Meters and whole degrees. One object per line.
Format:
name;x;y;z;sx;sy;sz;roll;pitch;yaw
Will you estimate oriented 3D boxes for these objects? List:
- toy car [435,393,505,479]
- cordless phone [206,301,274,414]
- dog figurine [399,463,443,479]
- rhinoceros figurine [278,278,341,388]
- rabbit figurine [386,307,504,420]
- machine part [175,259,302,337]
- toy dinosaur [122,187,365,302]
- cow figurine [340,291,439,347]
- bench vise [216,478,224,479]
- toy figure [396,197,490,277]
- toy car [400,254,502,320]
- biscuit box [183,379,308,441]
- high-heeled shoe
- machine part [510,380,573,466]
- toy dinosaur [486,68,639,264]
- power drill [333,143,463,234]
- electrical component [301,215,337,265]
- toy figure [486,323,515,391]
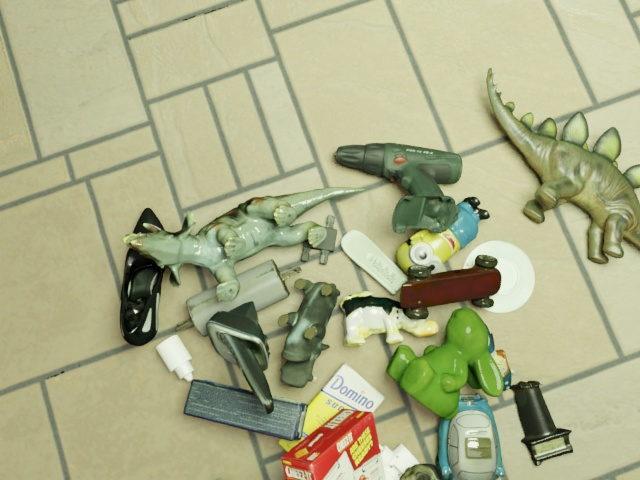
toy car;0.253;0.340;0.889;0.109;0.103;0.161;2;83;1
cordless phone;-0.111;0.208;0.880;0.089;0.146;0.184;-23;57;-15
dog figurine;0.174;0.471;0.869;0.172;0.121;0.191;-49;67;25
rhinoceros figurine;-0.023;0.157;0.928;0.073;0.112;0.190;11;68;20
rabbit figurine;0.218;0.196;0.862;0.159;0.121;0.170;37;87;-3
machine part;-0.144;0.102;0.951;0.243;0.079;0.079;-27;81;-3
toy dinosaur;-0.128;-0.019;0.940;0.405;0.192;0.131;-25;125;-28
cow figurine;0.121;0.135;0.946;0.167;0.068;0.098;-5;74;0
bench vise;-0.085;0.456;0.862;0.240;0.224;0.128;6;85;-28
toy figure;0.217;-0.002;0.957;0.180;0.089;0.082;-41;83;-13
toy car;0.220;0.078;0.911;0.202;0.053;0.089;-7;109;-20
biscuit box;-0.126;0.283;0.905;0.203;0.059;0.063;9;74;16
high-heeled shoe;-0.313;0.056;0.928;0.086;0.145;0.248;-7;82;-1
machine part;0.377;0.308;0.924;0.084;0.039;0.139;-22;83;6
toy dinosaur;0.453;-0.116;0.961;0.471;0.105;0.198;39;76;-2
power drill;0.144;-0.098;0.936;0.232;0.207;0.085;1;124;-6
electrical component;-0.002;-0.003;0.991;0.063;0.021;0.094;11;81;4
toy figure;0.285;0.196;0.935;0.064;0.058;0.154;-37;83;22
